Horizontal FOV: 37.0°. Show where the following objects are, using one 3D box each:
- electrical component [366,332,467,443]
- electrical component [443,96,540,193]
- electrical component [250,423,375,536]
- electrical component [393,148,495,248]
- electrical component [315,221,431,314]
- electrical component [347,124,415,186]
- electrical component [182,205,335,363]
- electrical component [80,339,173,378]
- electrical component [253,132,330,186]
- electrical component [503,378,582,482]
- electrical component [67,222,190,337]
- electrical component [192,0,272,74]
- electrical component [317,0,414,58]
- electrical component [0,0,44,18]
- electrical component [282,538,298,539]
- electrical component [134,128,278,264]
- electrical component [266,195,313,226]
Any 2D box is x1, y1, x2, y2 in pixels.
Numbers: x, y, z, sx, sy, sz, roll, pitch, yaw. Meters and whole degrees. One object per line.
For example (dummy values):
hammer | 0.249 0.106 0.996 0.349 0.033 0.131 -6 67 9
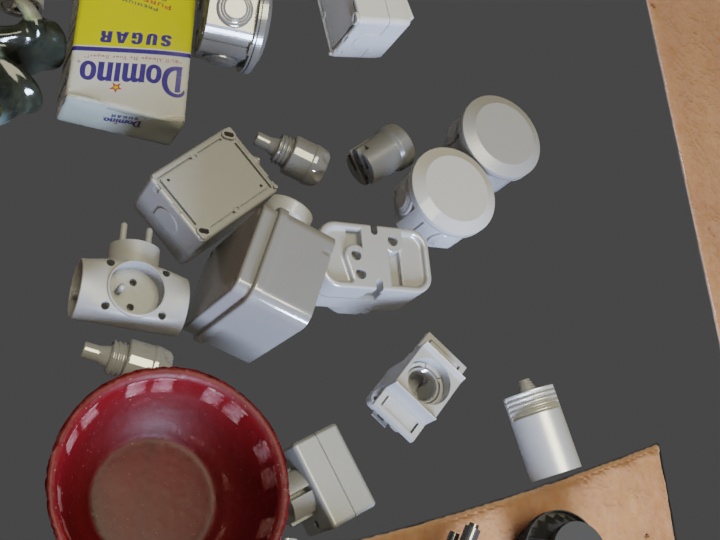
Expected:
electrical component | 0.040 0.093 0.830 0.042 0.064 0.081 44 56 -4
electrical component | 0.116 -0.111 0.963 0.080 0.051 0.080 10 65 -24
electrical component | -0.042 0.158 0.770 0.077 0.047 0.065 -23 81 -33
electrical component | 0.070 -0.059 0.917 0.080 0.051 0.080 11 65 -24
electrical component | 0.000 0.000 0.850 0.095 0.059 0.053 5 68 -26
electrical component | 0.017 -0.097 0.912 0.046 0.040 0.040 -33 87 -29
electrical component | -0.075 0.011 0.774 0.057 0.113 0.078 28 59 -19
electrical component | -0.164 0.064 0.752 0.061 0.035 0.035 19 62 -17
electrical component | -0.057 -0.094 0.874 0.061 0.035 0.035 25 60 -14
electrical component | 0.148 0.129 0.885 0.043 0.043 0.081 -10 74 -31
electrical component | -0.164 0.003 0.771 0.077 0.044 0.079 12 65 -23
electrical component | -0.104 -0.202 0.869 0.051 0.080 0.080 9 66 -19
electrical component | 0.002 -0.243 0.951 0.061 0.062 0.096 -4 72 -29
electrical component | -0.258 -0.226 0.820 0.044 0.044 0.065 7 71 -25
electrical component | -0.034 0.222 0.739 0.096 0.062 0.061 12 65 -23
electrical component | -0.113 -0.057 0.813 0.096 0.061 0.061 -39 90 -34
electrical component | -0.064 -0.029 0.842 0.040 0.040 0.046 31 64 -14
